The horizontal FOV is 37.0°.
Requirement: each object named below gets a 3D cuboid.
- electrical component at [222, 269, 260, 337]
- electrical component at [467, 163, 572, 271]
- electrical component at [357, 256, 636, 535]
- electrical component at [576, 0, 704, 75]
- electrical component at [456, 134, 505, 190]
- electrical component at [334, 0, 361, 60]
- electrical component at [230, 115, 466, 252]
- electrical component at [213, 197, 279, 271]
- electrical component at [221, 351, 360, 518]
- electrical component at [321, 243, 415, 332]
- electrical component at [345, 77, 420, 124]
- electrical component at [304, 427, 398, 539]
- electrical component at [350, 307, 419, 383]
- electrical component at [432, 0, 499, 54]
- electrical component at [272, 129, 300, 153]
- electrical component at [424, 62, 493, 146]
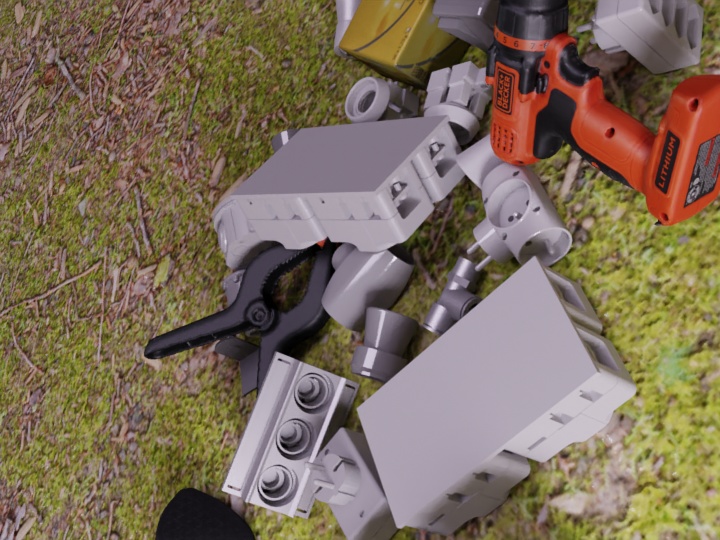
[{"bbox_3d":[-0.105,0.033,1.030,0.048,0.048,0.062,-31,57,33],"label":"electrical component"},{"bbox_3d":[0.114,-0.031,0.826,0.079,0.044,0.077,-43,45,23],"label":"electrical component"},{"bbox_3d":[0.095,0.095,0.771,0.186,0.060,0.105,-43,45,24],"label":"electrical component"},{"bbox_3d":[0.195,-0.180,0.785,0.076,0.083,0.047,-8,65,45],"label":"electrical component"},{"bbox_3d":[0.115,-0.097,0.863,0.065,0.044,0.044,-44,44,16],"label":"electrical component"},{"bbox_3d":[-0.006,-0.242,1.066,0.044,0.044,0.065,-9,69,45],"label":"electrical component"},{"bbox_3d":[-0.009,-0.073,0.929,0.186,0.060,0.105,3,41,47],"label":"electrical component"},{"bbox_3d":[-0.098,-0.038,1.031,0.080,0.080,0.051,-35,54,30],"label":"electrical component"},{"bbox_3d":[-0.062,0.138,0.912,0.121,0.079,0.063,-69,19,-5],"label":"electrical component"},{"bbox_3d":[0.000,0.000,0.933,0.077,0.043,0.079,-51,41,16],"label":"electrical component"},{"bbox_3d":[0.020,-0.144,0.976,0.048,0.055,0.066,-12,62,43],"label":"electrical component"},{"bbox_3d":[-0.012,0.165,0.837,0.047,0.076,0.083,-52,42,15],"label":"electrical component"},{"bbox_3d":[0.020,0.063,0.880,0.045,0.045,0.055,7,77,48],"label":"electrical component"},{"bbox_3d":[0.107,-0.215,0.887,0.062,0.096,0.061,21,87,49],"label":"electrical component"},{"bbox_3d":[-0.063,-0.100,1.054,0.044,0.044,0.065,-27,57,36],"label":"electrical component"},{"bbox_3d":[0.082,-0.140,0.916,0.066,0.048,0.055,-7,58,45],"label":"electrical component"}]
